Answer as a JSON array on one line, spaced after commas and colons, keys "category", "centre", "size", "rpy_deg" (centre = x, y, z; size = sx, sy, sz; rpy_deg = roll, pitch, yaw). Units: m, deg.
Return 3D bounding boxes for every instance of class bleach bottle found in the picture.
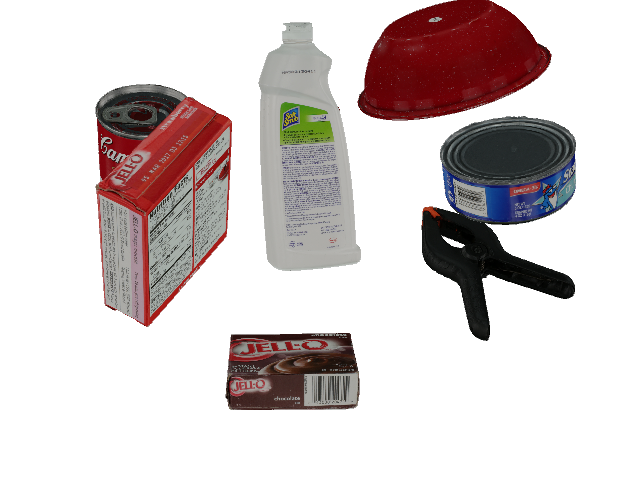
[{"category": "bleach bottle", "centre": [-0.012, -0.098, 1.108], "size": [0.102, 0.251, 0.068], "rpy_deg": [-6, 14, -17]}]

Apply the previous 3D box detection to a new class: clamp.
[{"category": "clamp", "centre": [0.165, 0.022, 1.054], "size": [0.120, 0.039, 0.171], "rpy_deg": [-12, 47, -23]}]

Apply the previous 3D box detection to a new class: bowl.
[{"category": "bowl", "centre": [0.101, -0.155, 0.866], "size": [0.162, 0.055, 0.162], "rpy_deg": [-15, 24, 7]}]

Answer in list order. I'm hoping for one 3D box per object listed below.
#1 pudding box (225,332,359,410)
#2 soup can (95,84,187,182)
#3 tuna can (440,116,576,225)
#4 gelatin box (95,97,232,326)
[{"category": "pudding box", "centre": [-0.025, 0.113, 0.936], "size": [0.113, 0.039, 0.090], "rpy_deg": [1, 18, -4]}, {"category": "soup can", "centre": [-0.125, -0.051, 0.765], "size": [0.068, 0.102, 0.068], "rpy_deg": [4, 39, -3]}, {"category": "tuna can", "centre": [0.121, -0.046, 0.688], "size": [0.086, 0.034, 0.086], "rpy_deg": [-8, 32, 5]}, {"category": "gelatin box", "centre": [-0.075, -0.013, 0.515], "size": [0.030, 0.089, 0.073], "rpy_deg": [26, 51, 15]}]
